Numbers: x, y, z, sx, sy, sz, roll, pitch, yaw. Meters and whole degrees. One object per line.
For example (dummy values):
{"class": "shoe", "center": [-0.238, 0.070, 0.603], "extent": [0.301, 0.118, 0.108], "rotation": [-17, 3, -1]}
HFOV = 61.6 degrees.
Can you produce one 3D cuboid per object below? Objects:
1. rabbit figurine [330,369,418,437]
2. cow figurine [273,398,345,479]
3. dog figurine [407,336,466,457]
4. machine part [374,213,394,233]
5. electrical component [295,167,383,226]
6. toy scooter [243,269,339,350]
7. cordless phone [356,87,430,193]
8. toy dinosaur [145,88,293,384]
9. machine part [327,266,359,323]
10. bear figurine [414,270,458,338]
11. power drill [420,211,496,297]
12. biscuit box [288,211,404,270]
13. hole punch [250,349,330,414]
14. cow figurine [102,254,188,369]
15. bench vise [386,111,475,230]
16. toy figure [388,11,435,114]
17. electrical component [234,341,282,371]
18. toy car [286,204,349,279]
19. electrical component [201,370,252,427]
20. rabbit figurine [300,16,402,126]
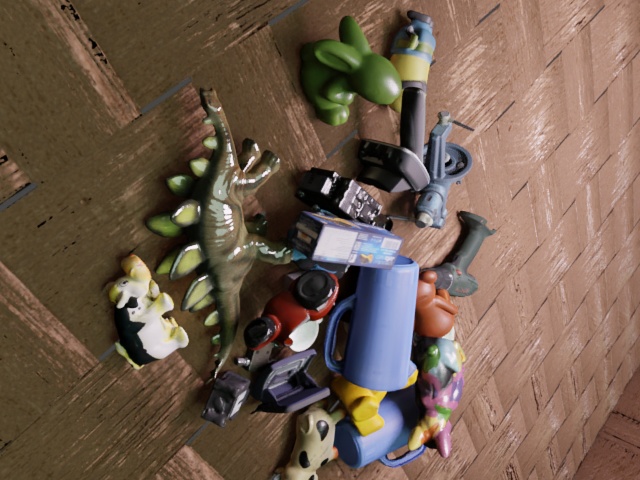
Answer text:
{"class": "rabbit figurine", "center": [0.119, 0.302, 1.131], "extent": [0.173, 0.163, 0.121], "rotation": [-31, 125, -5]}
{"class": "cow figurine", "center": [-0.024, 0.433, 1.095], "extent": [0.127, 0.086, 0.194], "rotation": [-5, 110, -48]}
{"class": "dog figurine", "center": [0.244, 0.338, 1.142], "extent": [0.191, 0.109, 0.219], "rotation": [69, 32, -49]}
{"class": "machine part", "center": [0.089, -0.042, 1.058], "extent": [0.138, 0.039, 0.084], "rotation": [23, 84, -35]}
{"class": "electrical component", "center": [0.026, -0.074, 0.938], "extent": [0.134, 0.115, 0.058], "rotation": [34, 77, -44]}
{"class": "toy scooter", "center": [-0.044, 0.127, 0.905], "extent": [0.184, 0.075, 0.135], "rotation": [-37, 158, -12]}
{"class": "cordless phone", "center": [0.133, -0.185, 0.975], "extent": [0.089, 0.147, 0.184], "rotation": [-12, 114, -30]}
{"class": "toy dinosaur", "center": [-0.151, 0.010, 0.821], "extent": [0.198, 0.105, 0.470], "rotation": [-20, 119, -30]}
{"class": "machine part", "center": [0.074, 0.080, 1.079], "extent": [0.179, 0.056, 0.179], "rotation": [-16, 116, -37]}
{"class": "bear figurine", "center": [0.216, 0.124, 1.164], "extent": [0.120, 0.132, 0.195], "rotation": [-28, 122, 11]}
{"class": "power drill", "center": [0.335, 0.038, 1.291], "extent": [0.232, 0.086, 0.207], "rotation": [28, 81, -46]}
{"class": "biscuit box", "center": [0.048, 0.003, 0.867], "extent": [0.202, 0.063, 0.059], "rotation": [9, 106, -45]}
{"class": "hole punch", "center": [-0.061, 0.261, 0.992], "extent": [0.142, 0.116, 0.092], "rotation": [-16, 84, -41]}
{"class": "cow figurine", "center": [-0.263, 0.104, 0.771], "extent": [0.098, 0.068, 0.167], "rotation": [-32, 124, -23]}
{"class": "bench vise", "center": [0.235, -0.144, 1.090], "extent": [0.223, 0.129, 0.240], "rotation": [-47, 149, -30]}
{"class": "toy figure", "center": [0.168, -0.325, 0.997], "extent": [0.082, 0.089, 0.180], "rotation": [13, 99, -38]}
{"class": "electrical component", "center": [-0.112, 0.206, 0.975], "extent": [0.094, 0.021, 0.063], "rotation": [13, 96, -44]}
{"class": "toy car", "center": [-0.002, -0.003, 0.943], "extent": [0.161, 0.103, 0.109], "rotation": [24, 102, -48]}
{"class": "electrical component", "center": [-0.156, 0.269, 0.933], "extent": [0.119, 0.048, 0.074], "rotation": [0, 113, -82]}
{"class": "rabbit figurine", "center": [0.056, -0.271, 0.856], "extent": [0.121, 0.170, 0.158], "rotation": [-50, 133, -18]}
